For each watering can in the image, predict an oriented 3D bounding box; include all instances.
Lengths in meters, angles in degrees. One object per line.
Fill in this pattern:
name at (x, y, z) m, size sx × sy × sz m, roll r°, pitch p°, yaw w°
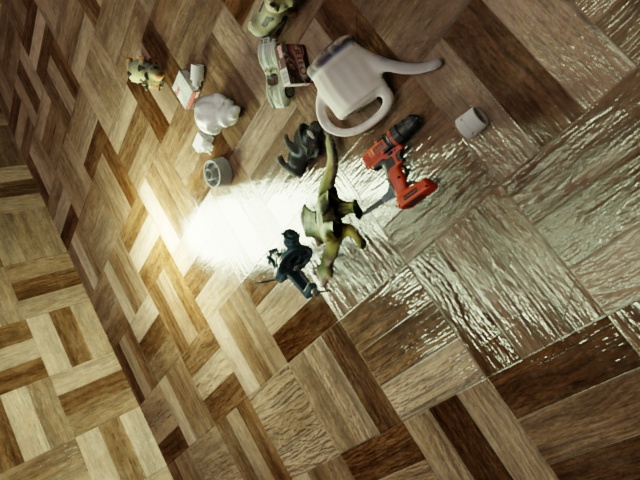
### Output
watering can at (0.106, -0.398, 1.245) m, size 0.343 × 0.106 × 0.224 m, roll -32°, pitch 95°, yaw 36°

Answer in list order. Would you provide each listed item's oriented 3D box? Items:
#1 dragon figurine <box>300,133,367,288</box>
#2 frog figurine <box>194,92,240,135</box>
dragon figurine at (0.004, -0.073, 1.453) m, size 0.241 × 0.122 × 0.412 m, roll -15°, pitch 82°, yaw 54°
frog figurine at (-0.335, -0.407, 1.676) m, size 0.161 × 0.122 × 0.136 m, roll 30°, pitch 103°, yaw 48°
